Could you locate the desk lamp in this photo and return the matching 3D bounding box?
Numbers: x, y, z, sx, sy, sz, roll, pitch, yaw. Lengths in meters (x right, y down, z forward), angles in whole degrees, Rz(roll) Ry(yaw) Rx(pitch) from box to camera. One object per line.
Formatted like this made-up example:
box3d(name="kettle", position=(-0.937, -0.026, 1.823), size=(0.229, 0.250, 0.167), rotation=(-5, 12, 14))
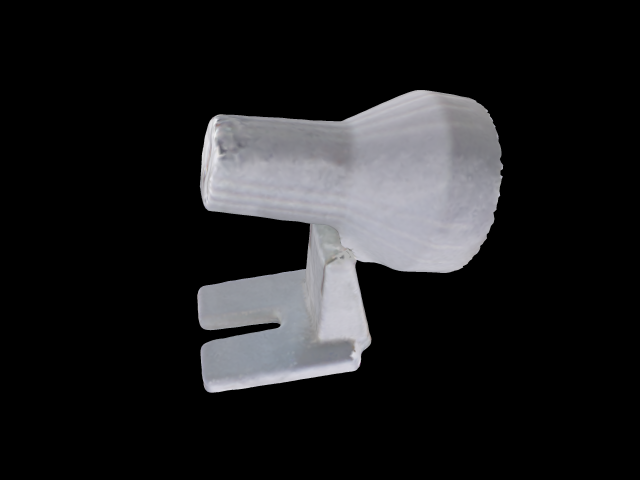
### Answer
box3d(name="desk lamp", position=(0.004, 0.001, 0.400), size=(0.203, 0.214, 0.117), rotation=(-9, 46, -8))
